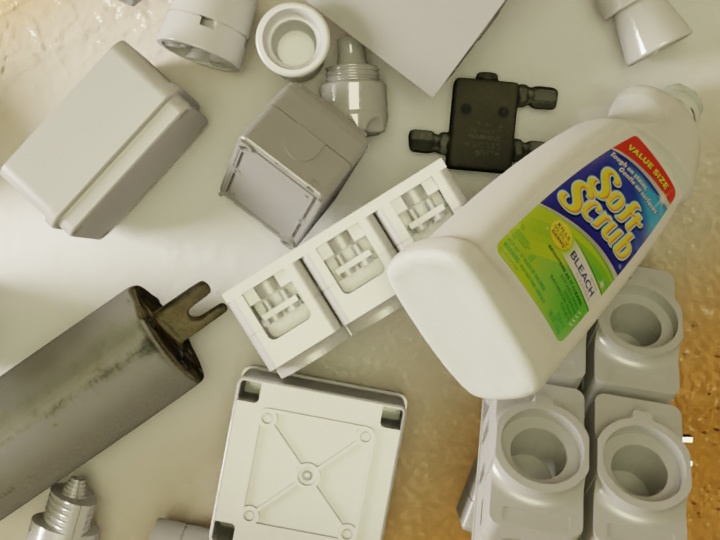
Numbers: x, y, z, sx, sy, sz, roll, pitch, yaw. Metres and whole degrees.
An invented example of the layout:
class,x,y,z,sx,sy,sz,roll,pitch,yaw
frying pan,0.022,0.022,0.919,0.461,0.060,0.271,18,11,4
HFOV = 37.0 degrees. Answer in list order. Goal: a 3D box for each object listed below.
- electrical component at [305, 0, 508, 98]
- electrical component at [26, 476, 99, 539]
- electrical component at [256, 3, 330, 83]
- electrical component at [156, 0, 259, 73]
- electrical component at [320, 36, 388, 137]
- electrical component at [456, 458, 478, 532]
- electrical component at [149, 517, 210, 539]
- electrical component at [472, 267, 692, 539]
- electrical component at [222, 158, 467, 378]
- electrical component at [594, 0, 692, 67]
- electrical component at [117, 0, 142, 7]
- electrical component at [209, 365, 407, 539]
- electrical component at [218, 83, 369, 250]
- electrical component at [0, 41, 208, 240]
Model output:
class,x,y,z,sx,sy,sz,roll,pitch,yaw
electrical component,0.061,-0.213,0.641,0.105,0.060,0.186,37,114,0
electrical component,-0.192,0.172,0.691,0.043,0.043,0.081,16,91,0
electrical component,-0.040,-0.138,0.670,0.044,0.065,0.044,0,92,0
electrical component,-0.094,-0.156,0.676,0.055,0.055,0.047,18,88,0
electrical component,-0.004,-0.116,0.681,0.043,0.043,0.062,-2,91,1
electrical component,0.101,0.173,0.686,0.083,0.047,0.075,21,92,0
electrical component,-0.143,0.226,0.687,0.074,0.052,0.138,13,92,0
electrical component,0.128,0.078,0.625,0.105,0.060,0.186,10,52,0
electrical component,0.000,0.000,0.661,0.150,0.089,0.061,-32,91,1
electrical component,0.177,-0.163,0.678,0.045,0.045,0.055,-27,91,1
electrical component,-0.158,-0.200,0.680,0.062,0.043,0.043,35,92,1
electrical component,-0.032,0.124,0.681,0.109,0.056,0.108,11,92,0
electrical component,-0.041,-0.063,0.666,0.062,0.096,0.061,38,64,-1
electrical component,-0.155,-0.077,0.667,0.057,0.078,0.113,43,92,2
